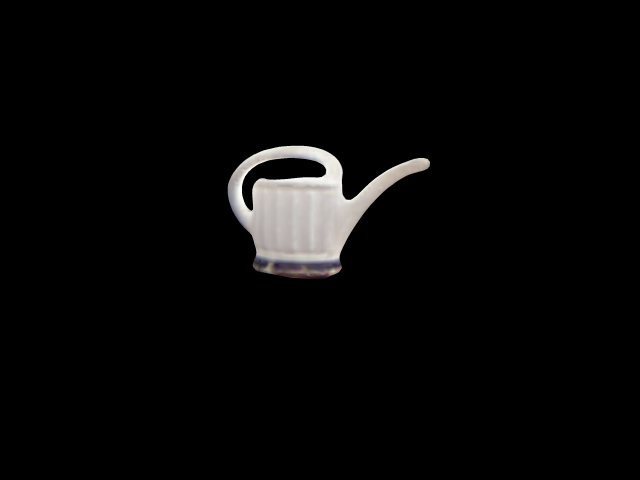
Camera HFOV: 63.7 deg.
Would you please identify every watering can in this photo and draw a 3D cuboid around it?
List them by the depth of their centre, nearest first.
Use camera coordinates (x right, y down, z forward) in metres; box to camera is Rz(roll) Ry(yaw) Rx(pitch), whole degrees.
[{"bbox_3d":[0.003,-0.043,0.850,0.347,0.223,0.105,3,8,19],"label":"watering can"}]
